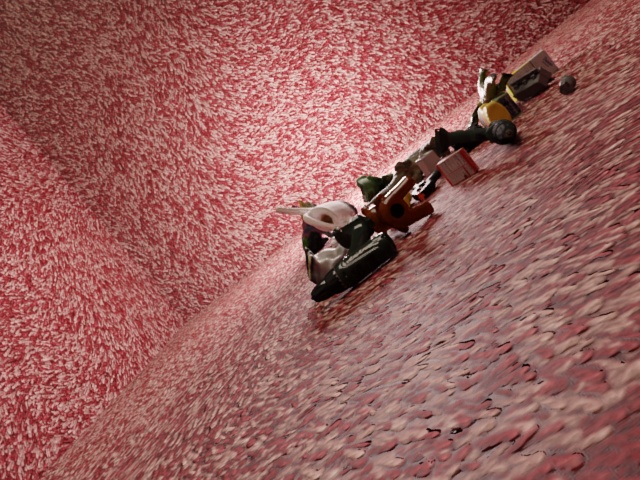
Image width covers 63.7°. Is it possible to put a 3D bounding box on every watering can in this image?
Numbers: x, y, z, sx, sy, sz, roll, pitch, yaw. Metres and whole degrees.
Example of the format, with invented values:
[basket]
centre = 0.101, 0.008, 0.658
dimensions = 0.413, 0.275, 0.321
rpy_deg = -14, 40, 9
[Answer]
[watering can]
centre = 0.006, -0.106, 2.112
dimensions = 0.350, 0.102, 0.227
rpy_deg = 19, 25, 33

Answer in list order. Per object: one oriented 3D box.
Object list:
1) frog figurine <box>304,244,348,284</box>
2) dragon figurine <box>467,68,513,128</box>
[frog figurine]
centre = 0.043, 0.062, 1.408
dimensions = 0.159, 0.124, 0.136
rpy_deg = -4, -9, -7
[dragon figurine]
centre = 0.566, -0.468, 1.778
dimensions = 0.416, 0.123, 0.238
rpy_deg = -39, -33, -60
